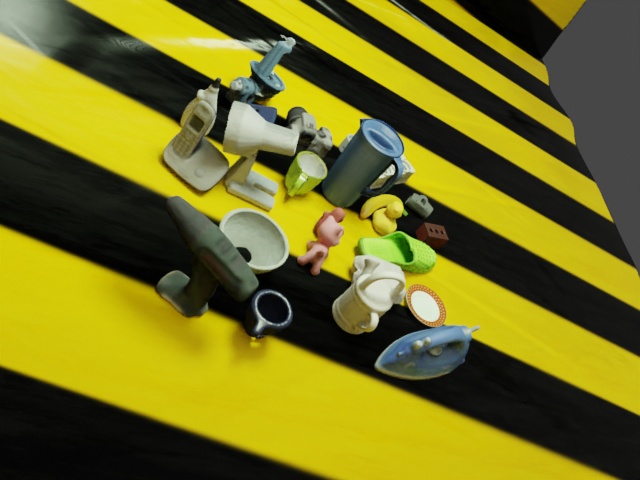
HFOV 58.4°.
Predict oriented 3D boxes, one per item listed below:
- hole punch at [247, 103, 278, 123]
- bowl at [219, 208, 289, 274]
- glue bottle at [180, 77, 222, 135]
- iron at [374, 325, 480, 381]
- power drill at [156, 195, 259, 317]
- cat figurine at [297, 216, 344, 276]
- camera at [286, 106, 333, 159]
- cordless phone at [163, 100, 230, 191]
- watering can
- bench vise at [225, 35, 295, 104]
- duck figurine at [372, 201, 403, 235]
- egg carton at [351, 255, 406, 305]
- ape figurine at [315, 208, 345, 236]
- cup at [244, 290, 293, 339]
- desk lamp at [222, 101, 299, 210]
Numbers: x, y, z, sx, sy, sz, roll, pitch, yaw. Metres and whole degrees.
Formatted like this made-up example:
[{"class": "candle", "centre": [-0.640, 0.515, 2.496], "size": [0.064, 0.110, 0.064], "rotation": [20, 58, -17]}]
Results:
[{"class": "hole punch", "centre": [-0.177, -0.322, 1.543], "size": [0.101, 0.091, 0.108], "rotation": [27, 43, -16]}, {"class": "bowl", "centre": [-0.158, 0.015, 1.281], "size": [0.168, 0.074, 0.167], "rotation": [21, 45, -22]}, {"class": "glue bottle", "centre": [-0.282, -0.336, 1.414], "size": [0.078, 0.173, 0.037], "rotation": [17, 47, -25]}, {"class": "iron", "centre": [0.258, 0.251, 1.342], "size": [0.259, 0.141, 0.118], "rotation": [-4, 58, -39]}, {"class": "power drill", "centre": [-0.233, 0.049, 1.094], "size": [0.229, 0.208, 0.076], "rotation": [40, 41, -1]}, {"class": "cat figurine", "centre": [0.013, 0.005, 1.386], "size": [0.067, 0.117, 0.128], "rotation": [34, 42, -7]}, {"class": "camera", "centre": [-0.039, -0.319, 1.637], "size": [0.144, 0.100, 0.136], "rotation": [13, 49, -29]}, {"class": "cordless phone", "centre": [-0.265, -0.215, 1.314], "size": [0.147, 0.184, 0.094], "rotation": [40, 41, -2]}, {"class": "watering can", "centre": [0.115, 0.121, 1.305], "size": [0.101, 0.193, 0.172], "rotation": [0, 56, -37]}, {"class": "bench vise", "centre": [-0.151, -0.452, 1.577], "size": [0.121, 0.219, 0.207], "rotation": [36, 42, -6]}, {"class": "duck figurine", "centre": [0.198, -0.069, 1.613], "size": [0.077, 0.086, 0.105], "rotation": [35, 42, -6]}, {"class": "egg carton", "centre": [0.146, 0.102, 1.440], "size": [0.151, 0.069, 0.107], "rotation": [22, 45, -21]}, {"class": "ape figurine", "centre": [0.033, -0.047, 1.465], "size": [0.076, 0.092, 0.077], "rotation": [-2, 57, -38]}, {"class": "cup", "centre": [-0.120, 0.169, 1.162], "size": [0.092, 0.094, 0.118], "rotation": [38, 41, -4]}, {"class": "desk lamp", "centre": [-0.155, -0.207, 1.368], "size": [0.204, 0.213, 0.118], "rotation": [25, 44, -17]}]
